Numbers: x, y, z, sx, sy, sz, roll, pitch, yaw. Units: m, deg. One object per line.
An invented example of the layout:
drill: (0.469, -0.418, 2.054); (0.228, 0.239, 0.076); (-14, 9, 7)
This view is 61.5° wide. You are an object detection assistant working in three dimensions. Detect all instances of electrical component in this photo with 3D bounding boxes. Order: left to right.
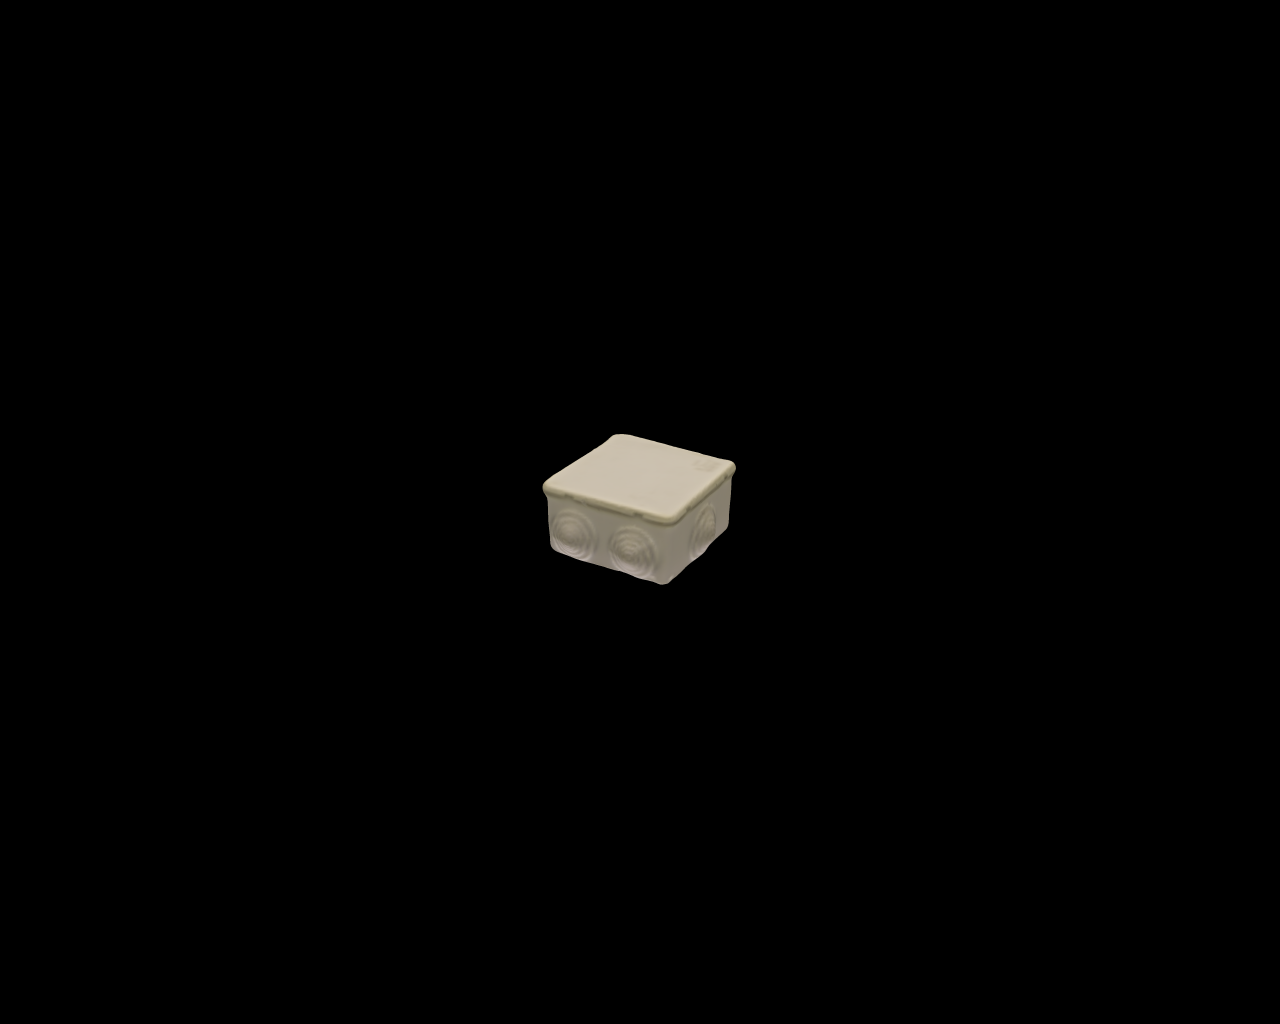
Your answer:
electrical component: (0.001, -0.003, 0.650); (0.100, 0.048, 0.100); (16, 32, 27)
